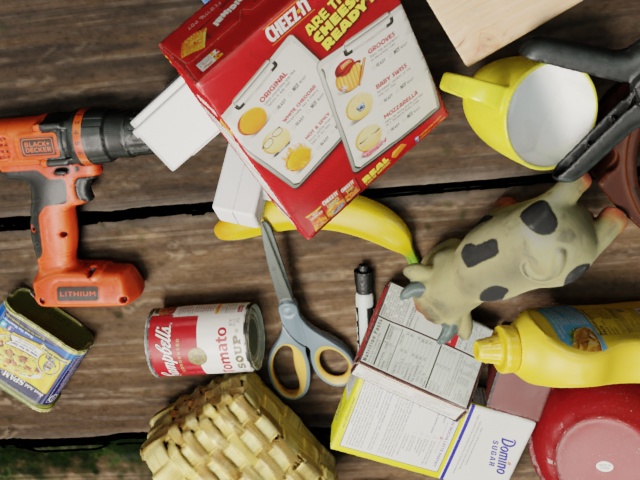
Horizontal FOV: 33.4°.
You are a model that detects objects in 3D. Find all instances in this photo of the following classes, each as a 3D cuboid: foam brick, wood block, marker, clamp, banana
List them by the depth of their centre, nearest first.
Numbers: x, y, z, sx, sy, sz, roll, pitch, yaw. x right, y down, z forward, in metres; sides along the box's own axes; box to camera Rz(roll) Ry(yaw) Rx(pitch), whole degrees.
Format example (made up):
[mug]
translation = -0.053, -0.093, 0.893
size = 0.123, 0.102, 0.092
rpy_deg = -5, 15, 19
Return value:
[clamp]
translation = 0.235, -0.123, 0.798
size = 0.171, 0.039, 0.120
rpy_deg = -25, 119, 14
[wood block]
translation = 0.184, -0.233, 0.830
size = 0.206, 0.090, 0.091
rpy_deg = -29, 104, 20
[foam brick]
translation = 0.184, 0.120, 0.980
size = 0.053, 0.078, 0.051
rpy_deg = 15, 115, 6
[banana]
translation = 0.000, -0.015, 0.981
size = 0.198, 0.037, 0.070
rpy_deg = 11, 111, 6
[marker]
translation = 0.044, 0.079, 1.021
size = 0.020, 0.020, 0.121
rpy_deg = 1, 112, 10

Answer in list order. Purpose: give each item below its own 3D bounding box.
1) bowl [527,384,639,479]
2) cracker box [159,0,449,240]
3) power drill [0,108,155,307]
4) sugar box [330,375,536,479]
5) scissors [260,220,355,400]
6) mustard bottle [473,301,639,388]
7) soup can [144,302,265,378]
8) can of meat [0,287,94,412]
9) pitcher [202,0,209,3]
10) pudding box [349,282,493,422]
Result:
[bowl]
translation = 0.267, 0.197, 0.988
size = 0.162, 0.055, 0.162
rpy_deg = 5, 104, 21
[cracker box]
translation = -0.004, -0.123, 0.831
size = 0.164, 0.072, 0.213
rpy_deg = -42, 142, -5
[power drill]
translation = -0.218, -0.032, 1.006
size = 0.184, 0.057, 0.188
rpy_deg = -1, 109, 15
[sugar box]
translation = 0.107, 0.177, 1.025
size = 0.176, 0.048, 0.093
rpy_deg = 16, 114, -8
[scissors]
translation = -0.010, 0.072, 1.016
size = 0.096, 0.016, 0.202
rpy_deg = 4, 121, 3
[mustard bottle]
translation = 0.225, 0.090, 0.918
size = 0.191, 0.096, 0.058
rpy_deg = -1, 116, -12
[soup can]
translation = -0.110, 0.096, 1.031
size = 0.102, 0.068, 0.068
rpy_deg = -4, 111, 11
[can of meat]
translation = -0.290, 0.109, 1.076
size = 0.102, 0.057, 0.084
rpy_deg = 34, 112, -5
[pitcher]
translation = -0.017, -0.285, 0.829
size = 0.149, 0.144, 0.243
rpy_deg = 49, 125, 37
[pudding box]
translation = 0.095, 0.102, 0.982
size = 0.113, 0.090, 0.039
rpy_deg = 24, 154, 2
